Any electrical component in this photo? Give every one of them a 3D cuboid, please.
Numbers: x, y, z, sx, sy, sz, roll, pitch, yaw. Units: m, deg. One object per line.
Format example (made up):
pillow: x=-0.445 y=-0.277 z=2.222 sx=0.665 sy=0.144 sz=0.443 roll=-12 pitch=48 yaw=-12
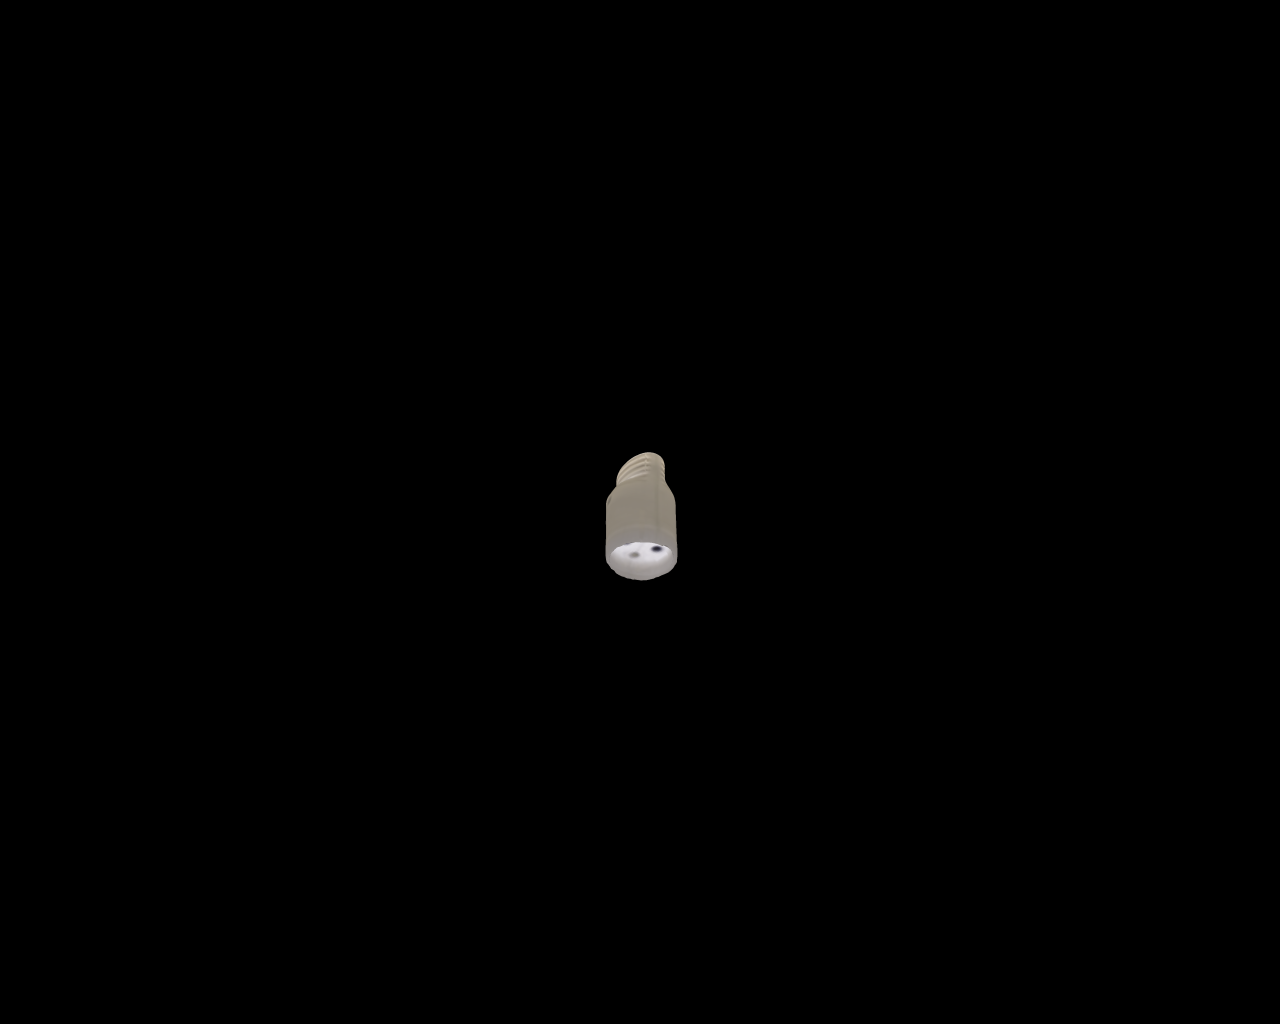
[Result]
electrical component: x=0.001 y=-0.003 z=0.650 sx=0.043 sy=0.081 sz=0.043 roll=0 pitch=-37 yaw=0
